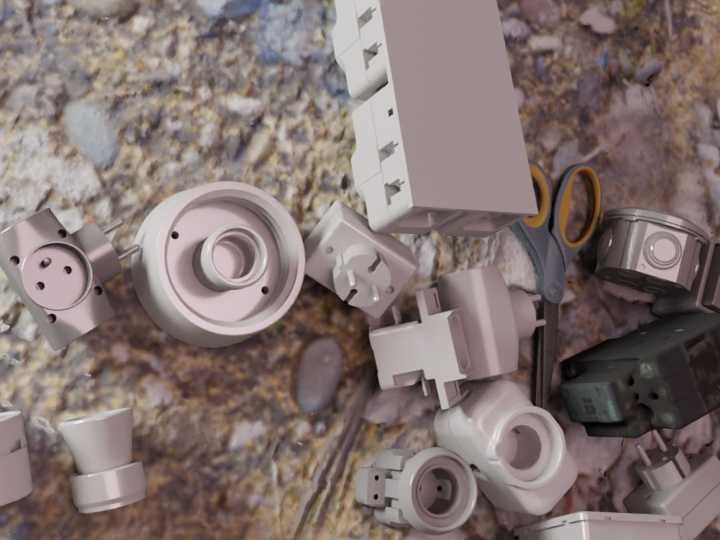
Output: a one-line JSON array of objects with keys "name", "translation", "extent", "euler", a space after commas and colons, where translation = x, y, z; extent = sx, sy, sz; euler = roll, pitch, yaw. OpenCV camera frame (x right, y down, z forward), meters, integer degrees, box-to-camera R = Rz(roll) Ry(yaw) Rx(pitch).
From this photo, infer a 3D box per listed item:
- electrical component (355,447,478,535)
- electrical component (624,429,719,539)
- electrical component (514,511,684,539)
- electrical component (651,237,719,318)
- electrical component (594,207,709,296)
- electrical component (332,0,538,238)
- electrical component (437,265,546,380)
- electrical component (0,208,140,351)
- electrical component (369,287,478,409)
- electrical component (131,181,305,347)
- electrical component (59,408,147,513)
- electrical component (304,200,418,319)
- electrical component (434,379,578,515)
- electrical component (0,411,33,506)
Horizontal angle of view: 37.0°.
[{"name": "electrical component", "translation": [0.044, 0.149, 0.734], "extent": [0.078, 0.057, 0.058], "euler": [6, 81, -24]}, {"name": "electrical component", "translation": [0.237, 0.159, 0.826], "extent": [0.066, 0.047, 0.076], "euler": [-35, 98, -24]}, {"name": "electrical component", "translation": [0.170, 0.203, 0.762], "extent": [0.100, 0.100, 0.048], "euler": [8, 67, -24]}, {"name": "electrical component", "translation": [0.295, 0.021, 0.862], "extent": [0.096, 0.061, 0.061], "euler": [24, 74, -20]}, {"name": "electrical component", "translation": [0.222, -0.014, 0.824], "extent": [0.080, 0.080, 0.051], "euler": [19, 81, -21]}, {"name": "electrical component", "translation": [0.048, -0.119, 0.749], "extent": [0.105, 0.060, 0.186], "euler": [1, 72, -33]}, {"name": "electrical component", "translation": [0.100, 0.035, 0.781], "extent": [0.079, 0.044, 0.077], "euler": [-10, 87, -25]}, {"name": "electrical component", "translation": [-0.174, -0.003, 0.662], "extent": [0.079, 0.044, 0.077], "euler": [-34, 97, -24]}, {"name": "electrical component", "translation": [0.042, 0.055, 0.740], "extent": [0.064, 0.042, 0.081], "euler": [-14, 87, 18]}, {"name": "electrical component", "translation": [-0.087, -0.006, 0.692], "extent": [0.108, 0.060, 0.108], "euler": [3, 82, -24]}, {"name": "electrical component", "translation": [-0.156, 0.115, 0.654], "extent": [0.045, 0.045, 0.055], "euler": [-10, 88, -25]}, {"name": "electrical component", "translation": [0.000, 0.000, 0.716], "extent": [0.066, 0.076, 0.047], "euler": [33, 106, -17]}, {"name": "electrical component", "translation": [0.106, 0.125, 0.764], "extent": [0.054, 0.059, 0.095], "euler": [-43, 101, -23]}, {"name": "electrical component", "translation": [-0.219, 0.111, 0.622], "extent": [0.055, 0.055, 0.047], "euler": [-12, 92, -25]}]
